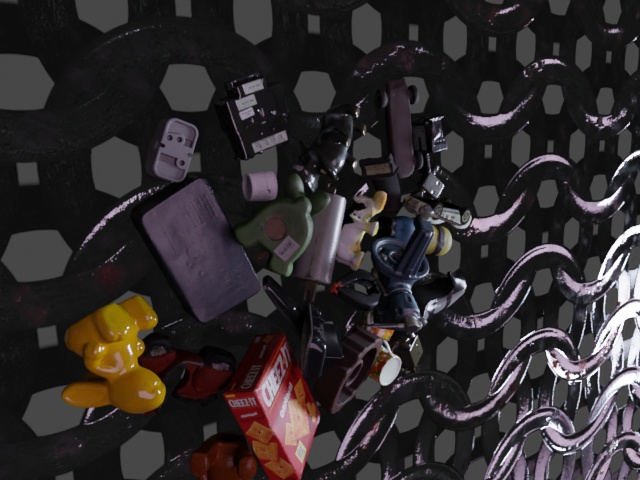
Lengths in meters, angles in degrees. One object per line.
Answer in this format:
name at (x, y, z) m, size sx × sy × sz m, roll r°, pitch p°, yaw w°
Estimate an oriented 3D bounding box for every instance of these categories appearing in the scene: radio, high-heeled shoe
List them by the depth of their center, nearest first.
radio at (-0.207, 0.018, 0.903) m, size 0.131 × 0.073 × 0.229 m, roll -35°, pitch 114°, yaw -23°
high-heeled shoe at (0.237, 0.159, 1.241) m, size 0.249 × 0.086 × 0.145 m, roll -39°, pitch 150°, yaw -3°

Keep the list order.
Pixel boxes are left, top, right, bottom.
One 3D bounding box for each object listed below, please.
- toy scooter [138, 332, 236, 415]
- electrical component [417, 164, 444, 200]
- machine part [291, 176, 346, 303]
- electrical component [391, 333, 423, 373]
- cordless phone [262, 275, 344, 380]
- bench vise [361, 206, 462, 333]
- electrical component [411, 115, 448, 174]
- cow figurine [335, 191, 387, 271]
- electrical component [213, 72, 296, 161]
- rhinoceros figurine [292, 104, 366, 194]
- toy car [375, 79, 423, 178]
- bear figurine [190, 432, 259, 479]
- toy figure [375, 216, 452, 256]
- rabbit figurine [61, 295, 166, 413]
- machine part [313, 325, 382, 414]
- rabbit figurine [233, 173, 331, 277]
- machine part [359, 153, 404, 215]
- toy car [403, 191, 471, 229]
toy scooter at (-0.237, 0.241, 0.920) m, size 0.184 × 0.075 × 0.135 m, roll 22°, pitch 85°, yaw -31°
electrical component at (0.250, -0.122, 1.209) m, size 0.063 × 0.021 × 0.094 m, roll 35°, pitch 81°, yaw -33°
machine part at (-0.002, -0.003, 1.014) m, size 0.079 × 0.079 × 0.243 m, roll 16°, pitch 80°, yaw -34°
electrical component at (0.199, 0.255, 1.232) m, size 0.078 × 0.045 × 0.102 m, roll -56°, pitch 130°, yaw -47°
cordless phone at (-0.044, 0.152, 0.994) m, size 0.089 × 0.147 × 0.184 m, roll -34°, pitch 112°, yaw 12°
bench vise at (0.160, 0.051, 1.011) m, size 0.129 × 0.224 × 0.240 m, roll 16°, pitch 124°, yaw -9°
electrical component at (0.232, -0.205, 1.151) m, size 0.048 × 0.075 × 0.119 m, roll -20°, pitch 105°, yaw -29°
cow figurine at (0.068, -0.032, 1.075) m, size 0.098 × 0.068 × 0.167 m, roll 24°, pitch 81°, yaw 7°
electrical component at (-0.114, -0.217, 0.931) m, size 0.115 × 0.058 × 0.134 m, roll -27°, pitch 112°, yaw -29°
rhinoceros figurine at (0.014, -0.172, 0.996) m, size 0.190 × 0.112 × 0.073 m, roll -67°, pitch 153°, yaw -21°
toy car at (0.162, -0.229, 1.114) m, size 0.089 × 0.053 × 0.202 m, roll -12°, pitch 106°, yaw -13°
bear figurine at (-0.181, 0.457, 0.969) m, size 0.120 × 0.132 × 0.195 m, roll 10°, pitch 89°, yaw -5°
toy figure at (0.206, -0.006, 1.160) m, size 0.180 × 0.089 × 0.082 m, roll 13°, pitch 107°, yaw -38°
rabbit figurine at (-0.311, 0.192, 0.814) m, size 0.162 × 0.122 × 0.173 m, roll -33°, pitch 92°, yaw 3°
machine part at (0.055, 0.260, 1.081) m, size 0.179 × 0.056 × 0.179 m, roll -45°, pitch 153°, yaw -31°
rabbit figurine at (-0.064, -0.036, 0.936) m, size 0.121 × 0.170 × 0.159 m, roll 33°, pitch 95°, yaw -4°
machine part at (0.132, -0.114, 1.109) m, size 0.039 × 0.084 × 0.138 m, roll -75°, pitch 146°, yaw -48°
toy car at (0.258, -0.062, 1.169) m, size 0.201 × 0.074 × 0.056 m, roll 5°, pitch 112°, yaw -44°
